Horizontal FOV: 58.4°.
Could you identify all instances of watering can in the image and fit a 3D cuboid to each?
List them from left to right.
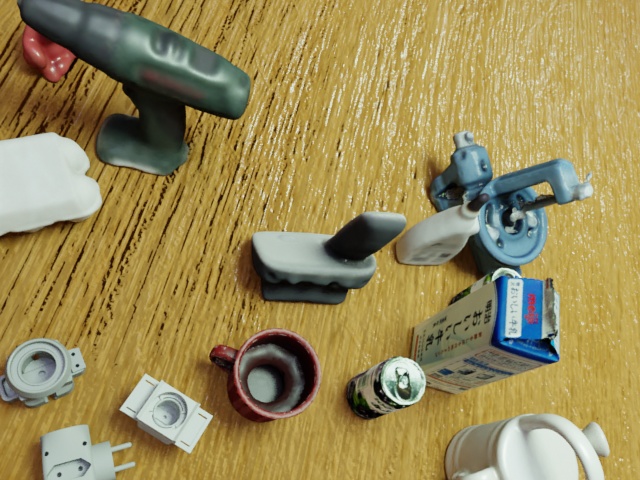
[{"bbox_3d":[0.232,0.237,0.620,0.173,0.194,0.101,-32,80,-29],"label":"watering can"}]

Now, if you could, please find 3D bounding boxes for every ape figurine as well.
[{"bbox_3d":[-0.328,-0.253,0.700,0.078,0.092,0.076,-24,76,-28],"label":"ape figurine"}]

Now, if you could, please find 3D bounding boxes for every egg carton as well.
[{"bbox_3d":[-0.324,-0.057,0.623,0.151,0.069,0.107,-18,74,-27],"label":"egg carton"}]

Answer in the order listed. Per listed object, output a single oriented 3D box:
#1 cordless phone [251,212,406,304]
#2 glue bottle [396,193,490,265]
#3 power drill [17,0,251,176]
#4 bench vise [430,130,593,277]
[{"bbox_3d":[0.006,0.002,0.651,0.148,0.185,0.094,1,66,-20],"label":"cordless phone"},{"bbox_3d":[0.164,-0.015,0.725,0.078,0.173,0.037,4,65,-18],"label":"glue bottle"},{"bbox_3d":[-0.200,-0.162,0.637,0.230,0.208,0.075,11,63,-15],"label":"power drill"},{"bbox_3d":[0.236,-0.061,0.746,0.122,0.219,0.207,-36,82,-30],"label":"bench vise"}]
